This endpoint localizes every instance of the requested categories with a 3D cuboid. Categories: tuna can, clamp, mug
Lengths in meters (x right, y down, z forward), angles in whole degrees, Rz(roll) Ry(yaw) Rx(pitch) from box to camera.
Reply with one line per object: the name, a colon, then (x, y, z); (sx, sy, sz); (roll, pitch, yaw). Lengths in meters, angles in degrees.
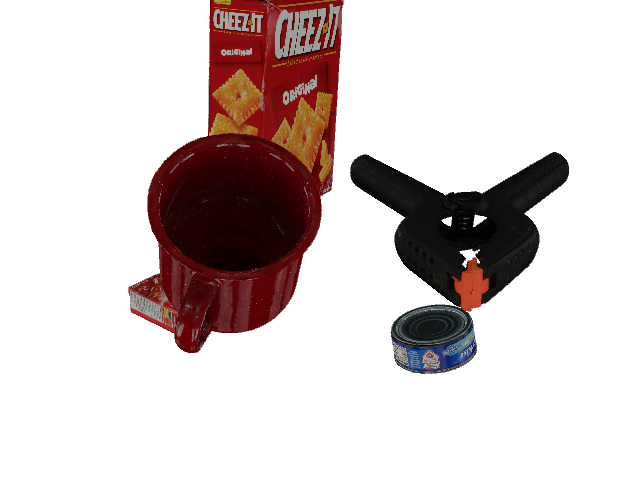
tuna can: (0.115, 0.099, 1.088); (0.086, 0.034, 0.086); (-9, 24, 4)
clamp: (0.090, -0.016, 0.741); (0.165, 0.036, 0.209); (2, 27, 11)
mug: (-0.053, 0.010, 0.595); (0.093, 0.117, 0.081); (17, -31, 3)

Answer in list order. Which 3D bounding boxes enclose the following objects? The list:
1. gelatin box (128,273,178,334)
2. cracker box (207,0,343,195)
gelatin box: (-0.120, 0.050, 0.985); (0.073, 0.030, 0.089); (21, 34, 37)
cracker box: (-0.042, -0.137, 1.053); (0.072, 0.214, 0.164); (12, 20, 23)
